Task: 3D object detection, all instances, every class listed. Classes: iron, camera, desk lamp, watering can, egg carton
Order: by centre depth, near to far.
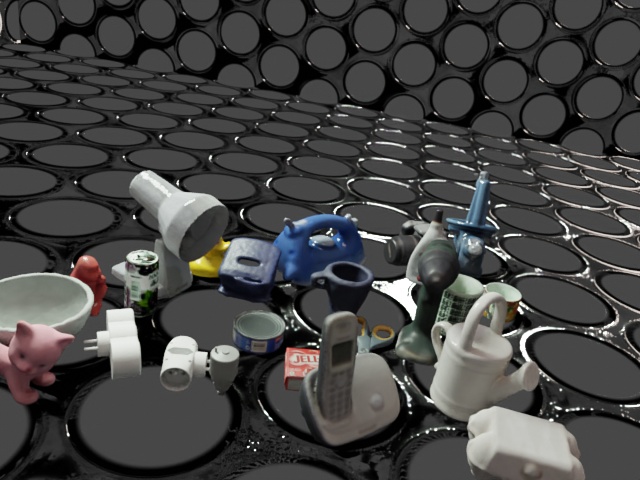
[{"bbox_3d":[0.270,0.285,0.762,0.150,0.069,0.107,13,25,8],"label":"egg carton"},{"bbox_3d":[0.241,0.169,0.854,0.172,0.194,0.101,21,27,23],"label":"watering can"},{"bbox_3d":[-0.271,-0.005,1.021,0.202,0.213,0.118,21,27,25],"label":"desk lamp"},{"bbox_3d":[0.011,0.004,1.192,0.259,0.141,0.118,-12,32,-39],"label":"iron"},{"bbox_3d":[0.212,0.007,1.309,0.137,0.101,0.142,-2,27,-23],"label":"camera"}]

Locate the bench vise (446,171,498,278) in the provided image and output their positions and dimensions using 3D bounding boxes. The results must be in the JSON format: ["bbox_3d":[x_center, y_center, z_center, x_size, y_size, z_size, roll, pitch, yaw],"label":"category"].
[{"bbox_3d":[0.367,-0.036,1.314,0.121,0.220,0.207,4,25,-11],"label":"bench vise"}]

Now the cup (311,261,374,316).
[{"bbox_3d":[0.035,0.099,1.050,0.118,0.095,0.091,1,26,-18],"label":"cup"}]

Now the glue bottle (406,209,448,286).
[{"bbox_3d":[0.236,0.016,1.211,0.078,0.173,0.037,20,26,22],"label":"glue bottle"}]

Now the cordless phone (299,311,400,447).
[{"bbox_3d":[0.049,0.176,0.778,0.148,0.185,0.093,-11,31,-37],"label":"cordless phone"}]

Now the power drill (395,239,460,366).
[{"bbox_3d":[0.187,0.100,0.966,0.075,0.208,0.230,14,25,9],"label":"power drill"}]

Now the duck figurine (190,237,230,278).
[{"bbox_3d":[-0.224,0.021,1.135,0.104,0.086,0.077,7,24,-6],"label":"duck figurine"}]

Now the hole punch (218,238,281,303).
[{"bbox_3d":[-0.132,0.056,1.087,0.108,0.091,0.101,11,24,4],"label":"hole punch"}]

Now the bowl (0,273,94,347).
[{"bbox_3d":[-0.427,0.119,0.860,0.167,0.075,0.167,8,24,-3],"label":"bowl"}]

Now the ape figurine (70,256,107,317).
[{"bbox_3d":[-0.390,0.071,0.959,0.076,0.092,0.078,20,27,23],"label":"ape figurine"}]

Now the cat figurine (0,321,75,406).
[{"bbox_3d":[-0.395,0.148,0.757,0.127,0.118,0.067,12,25,6],"label":"cat figurine"}]
